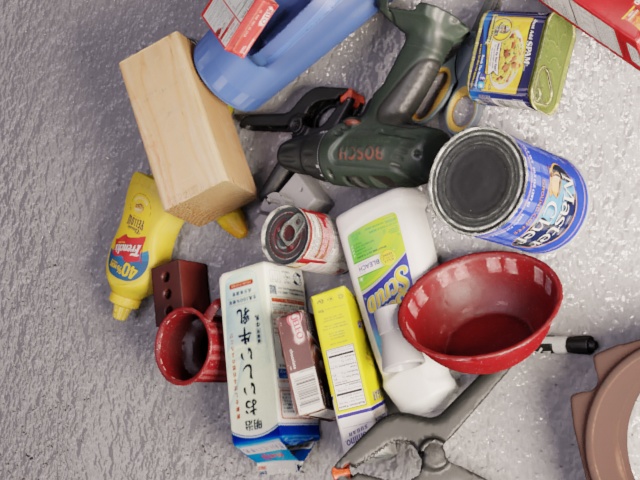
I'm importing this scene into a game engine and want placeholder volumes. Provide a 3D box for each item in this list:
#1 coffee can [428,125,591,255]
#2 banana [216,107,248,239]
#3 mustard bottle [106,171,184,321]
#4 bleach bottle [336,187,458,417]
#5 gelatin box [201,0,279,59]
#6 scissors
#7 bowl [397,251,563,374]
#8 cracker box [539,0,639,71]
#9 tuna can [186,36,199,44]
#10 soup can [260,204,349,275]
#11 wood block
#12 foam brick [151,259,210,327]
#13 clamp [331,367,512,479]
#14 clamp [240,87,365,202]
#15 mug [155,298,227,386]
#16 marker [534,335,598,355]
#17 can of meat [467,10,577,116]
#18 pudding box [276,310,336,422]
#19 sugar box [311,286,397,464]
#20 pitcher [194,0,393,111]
[{"bbox_3d":[0.184,-0.045,1.022,0.103,0.140,0.103,-7,78,37],"label":"coffee can"},{"bbox_3d":[-0.125,-0.094,1.338,0.070,0.037,0.198,-13,74,38],"label":"banana"},{"bbox_3d":[-0.232,0.013,1.390,0.096,0.058,0.192,23,97,38],"label":"mustard bottle"},{"bbox_3d":[0.095,0.078,1.122,0.103,0.068,0.251,-25,70,29],"label":"bleach bottle"},{"bbox_3d":[-0.089,-0.254,1.184,0.073,0.030,0.089,-54,42,20],"label":"gelatin box"},{"bbox_3d":[0.171,-0.195,1.138,0.202,0.016,0.096,-52,57,19],"label":"scissors"},{"bbox_3d":[0.160,0.080,1.042,0.162,0.055,0.162,-14,33,9],"label":"bowl"},{"bbox_3d":[0.285,-0.276,1.003,0.164,0.072,0.214,-43,56,1],"label":"cracker box"},{"bbox_3d":[-0.173,-0.222,1.399,0.086,0.033,0.086,-7,78,37],"label":"tuna can"},{"bbox_3d":[-0.008,0.001,1.188,0.069,0.102,0.068,-7,78,37],"label":"soup can"},{"bbox_3d":[-0.159,-0.132,1.292,0.090,0.090,0.206,-25,69,16],"label":"wood block"},{"bbox_3d":[-0.174,0.070,1.338,0.053,0.051,0.078,-19,71,34],"label":"foam brick"},{"bbox_3d":[0.114,0.200,1.044,0.210,0.036,0.164,-4,71,1],"label":"clamp"},{"bbox_3d":[-0.021,-0.119,1.260,0.172,0.039,0.120,-22,72,33],"label":"clamp"},{"bbox_3d":[-0.132,0.119,1.278,0.093,0.081,0.117,37,105,36],"label":"mug"},{"bbox_3d":[0.215,0.103,1.050,0.121,0.020,0.020,-3,80,38],"label":"marker"},{"bbox_3d":[0.203,-0.183,1.085,0.084,0.057,0.102,13,90,41],"label":"can of meat"},{"bbox_3d":[-0.004,0.139,1.167,0.039,0.090,0.113,-18,71,20],"label":"pudding box"},{"bbox_3d":[0.037,0.145,1.133,0.048,0.093,0.176,-19,71,11],"label":"sugar box"},{"bbox_3d":[-0.037,-0.255,1.233,0.243,0.149,0.145,-38,65,30],"label":"pitcher"}]
